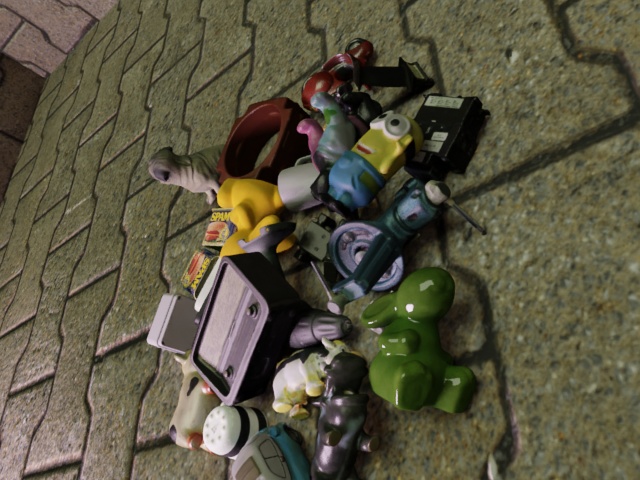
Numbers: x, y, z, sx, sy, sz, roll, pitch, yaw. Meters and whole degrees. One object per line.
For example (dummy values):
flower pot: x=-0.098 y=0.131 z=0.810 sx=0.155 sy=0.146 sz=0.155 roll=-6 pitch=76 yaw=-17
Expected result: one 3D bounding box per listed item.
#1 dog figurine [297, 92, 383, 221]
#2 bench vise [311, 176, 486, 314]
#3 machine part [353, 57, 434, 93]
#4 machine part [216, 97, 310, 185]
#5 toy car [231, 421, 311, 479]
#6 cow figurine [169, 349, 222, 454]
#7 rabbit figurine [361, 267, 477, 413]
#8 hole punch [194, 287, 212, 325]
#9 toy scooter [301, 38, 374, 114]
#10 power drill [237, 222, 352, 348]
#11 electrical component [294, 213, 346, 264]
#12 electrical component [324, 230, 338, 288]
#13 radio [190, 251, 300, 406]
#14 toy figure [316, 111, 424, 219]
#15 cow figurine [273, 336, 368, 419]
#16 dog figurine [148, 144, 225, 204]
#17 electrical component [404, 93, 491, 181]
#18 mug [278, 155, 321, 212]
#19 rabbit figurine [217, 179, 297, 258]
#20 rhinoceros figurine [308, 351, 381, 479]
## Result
dog figurine: x=0.055 y=-0.134 z=0.913 sx=0.108 sy=0.191 sz=0.219 roll=-43 pitch=62 yaw=51
bench vise: x=0.087 y=0.014 z=0.756 sx=0.224 sy=0.128 sz=0.240 roll=-25 pitch=16 yaw=42
machine part: x=0.123 y=-0.289 z=0.940 sx=0.039 sy=0.139 sz=0.084 roll=103 pitch=155 yaw=-48
machine part: x=-0.115 y=-0.191 z=1.140 sx=0.202 sy=0.087 sz=0.201 roll=5 pitch=71 yaw=45
toy car: x=-0.074 y=0.338 z=0.770 sx=0.109 sy=0.102 sz=0.162 roll=-53 pitch=39 yaw=9
cow figurine: x=-0.217 y=0.272 z=0.971 sx=0.127 sy=0.085 sz=0.195 roll=-4 pitch=66 yaw=38
rabbit figurine: x=0.130 y=0.117 z=0.692 sx=0.159 sy=0.121 sz=0.170 roll=-168 pitch=90 yaw=-69
hole punch: x=-0.167 y=0.127 z=1.010 sx=0.116 sy=0.092 sz=0.142 roll=124 pitch=170 yaw=-82
toy scooter: x=0.046 y=-0.311 z=1.060 sx=0.184 sy=0.075 sz=0.135 roll=-43 pitch=44 yaw=11
power drill: x=-0.053 y=0.077 z=0.889 sx=0.232 sy=0.086 sz=0.207 roll=-23 pitch=84 yaw=43
electrical component: x=-0.002 y=-0.001 z=0.948 sx=0.078 sy=0.045 sz=0.102 roll=27 pitch=89 yaw=21
electrical component: x=0.021 y=0.034 z=0.887 sx=0.021 sy=0.093 sz=0.063 roll=4 pitch=32 yaw=9
radio: x=-0.124 y=0.145 z=0.861 sx=0.131 sy=0.073 sz=0.229 roll=41 pitch=123 yaw=33
toy figure: x=0.076 y=-0.112 z=0.798 sx=0.082 sy=0.089 sz=0.180 roll=39 pitch=91 yaw=19
cow figurine: x=-0.001 y=0.194 z=0.812 sx=0.167 sy=0.068 sz=0.098 roll=-37 pitch=41 yaw=24
dog figurine: x=-0.273 y=-0.180 z=1.210 sx=0.121 sy=0.190 sz=0.172 roll=-2 pitch=64 yaw=44
electrical component: x=0.185 y=-0.159 z=0.842 sx=0.115 sy=0.058 sz=0.134 roll=26 pitch=87 yaw=51
mug: x=-0.011 y=-0.112 z=1.000 sx=0.107 sy=0.080 sz=0.109 roll=-10 pitch=51 yaw=25
rabbit figurine: x=-0.124 y=-0.020 z=1.032 sx=0.163 sy=0.121 sz=0.173 roll=11 pitch=68 yaw=30
rhinoceros figurine: x=0.030 y=0.245 z=0.715 sx=0.112 sy=0.073 sz=0.190 roll=-134 pitch=50 yaw=-73
